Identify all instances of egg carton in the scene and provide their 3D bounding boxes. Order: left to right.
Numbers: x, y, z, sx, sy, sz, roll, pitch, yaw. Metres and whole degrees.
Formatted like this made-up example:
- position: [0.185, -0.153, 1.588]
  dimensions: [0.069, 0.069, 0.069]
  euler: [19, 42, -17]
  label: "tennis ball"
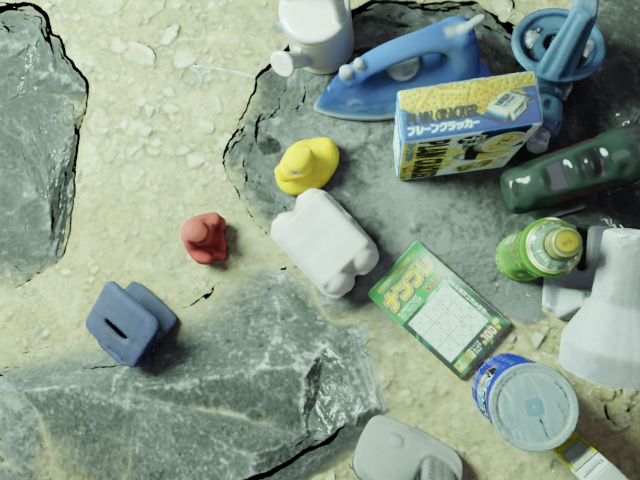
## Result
- position: [0.008, 0.003, 0.820]
  dimensions: [0.107, 0.069, 0.150]
  euler: [-45, 82, 0]
  label: "egg carton"

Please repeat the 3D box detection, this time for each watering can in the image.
- position: [-0.008, -0.305, 0.790]
  dimensions: [0.101, 0.194, 0.173]
  euler: [7, 85, 7]
  label: "watering can"

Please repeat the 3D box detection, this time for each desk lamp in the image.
- position: [0.348, 0.069, 0.707]
  dimensions: [0.118, 0.213, 0.203]
  euler: [3, 84, 6]
  label: "desk lamp"

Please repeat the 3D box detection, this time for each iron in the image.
- position: [0.107, -0.243, 0.799]
  dimensions: [0.258, 0.141, 0.118]
  euler: [-18, 83, 4]
  label: "iron"

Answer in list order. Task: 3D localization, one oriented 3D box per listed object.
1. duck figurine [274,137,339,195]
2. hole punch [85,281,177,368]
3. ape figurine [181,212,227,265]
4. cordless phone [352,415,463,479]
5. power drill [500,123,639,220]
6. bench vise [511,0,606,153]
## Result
- position: [-0.022, -0.114, 0.827]
  dimensions: [0.104, 0.086, 0.077]
  euler: [-35, 82, 1]
  label: "duck figurine"
- position: [-0.278, 0.124, 0.826]
  dimensions: [0.108, 0.091, 0.101]
  euler: [39, 89, 8]
  label: "hole punch"
- position: [-0.171, -0.007, 0.828]
  dimensions: [0.076, 0.092, 0.078]
  euler: [34, 88, 8]
  label: "ape figurine"
- position: [0.112, 0.301, 0.721]
  dimensions: [0.147, 0.185, 0.094]
  euler: [23, 87, 8]
  label: "cordless phone"
- position: [0.336, -0.085, 0.727]
  dimensions: [0.229, 0.208, 0.075]
  euler: [-18, 82, 4]
  label: "power drill"
- position: [0.317, -0.224, 0.737]
  dimensions: [0.121, 0.220, 0.207]
  euler: [-6, 84, 5]
  label: "bench vise"
